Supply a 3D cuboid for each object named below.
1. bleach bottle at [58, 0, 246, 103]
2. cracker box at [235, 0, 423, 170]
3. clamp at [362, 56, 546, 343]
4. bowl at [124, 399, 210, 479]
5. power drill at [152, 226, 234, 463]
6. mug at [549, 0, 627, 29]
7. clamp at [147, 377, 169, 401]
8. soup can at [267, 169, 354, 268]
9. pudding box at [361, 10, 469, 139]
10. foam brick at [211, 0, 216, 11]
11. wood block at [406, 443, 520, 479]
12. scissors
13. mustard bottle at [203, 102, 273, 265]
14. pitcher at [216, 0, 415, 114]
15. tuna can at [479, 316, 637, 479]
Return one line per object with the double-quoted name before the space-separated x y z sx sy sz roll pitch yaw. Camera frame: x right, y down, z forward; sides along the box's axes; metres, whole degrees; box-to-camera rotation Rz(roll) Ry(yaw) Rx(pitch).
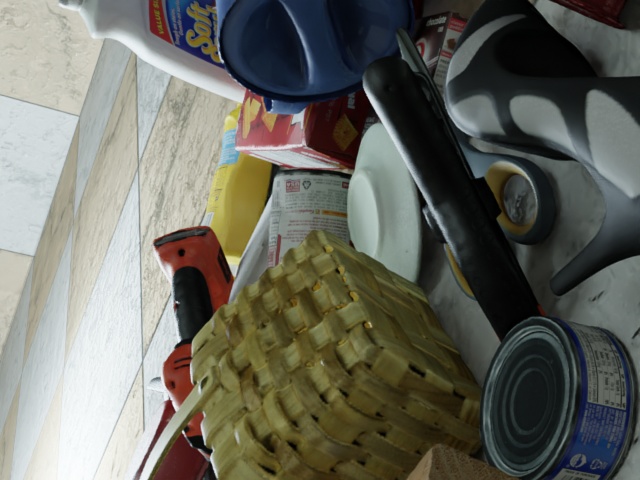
"bleach bottle" -0.125 -0.193 1.023 0.068 0.250 0.102 171 111 -69
"cracker box" 0.001 -0.147 0.916 0.214 0.072 0.164 -168 93 -70
"clamp" 0.074 -0.023 0.571 0.039 0.171 0.120 -24 9 18
"bowl" -0.146 0.209 1.035 0.162 0.055 0.162 -59 11 18
"power drill" -0.092 0.096 0.907 0.184 0.057 0.188 74 -179 -50
"mug" 0.123 -0.171 0.553 0.081 0.117 0.093 -65 -11 15
"clamp" -0.152 0.179 1.157 0.210 0.036 0.164 127 150 -45
"soup can" -0.005 0.001 0.820 0.069 0.068 0.102 167 108 -68
"pudding box" 0.072 -0.108 0.746 0.114 0.039 0.090 -160 84 -70
"foam brick" -0.055 -0.230 0.945 0.078 0.053 0.051 -67 20 2
"wood block" 0.041 0.206 0.510 0.206 0.090 0.090 -61 5 35
"scissors" 0.091 -0.063 0.640 0.096 0.016 0.202 -34 59 51
"mustard bottle" -0.079 -0.072 1.099 0.096 0.058 0.191 170 112 -71
"pitcher" -0.023 -0.221 0.782 0.149 0.144 0.243 -27 52 21
"tuna can" 0.113 0.081 0.518 0.086 0.033 0.086 -166 90 -70
